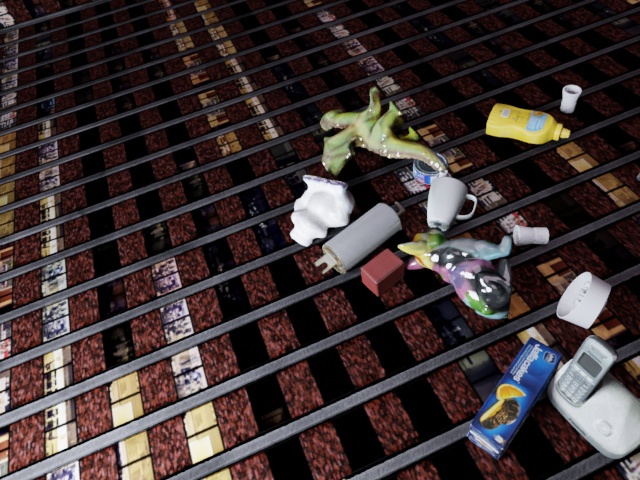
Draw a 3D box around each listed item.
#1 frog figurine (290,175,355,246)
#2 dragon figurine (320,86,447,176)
[{"bbox_3d":[0.004,-0.059,1.180,0.138,0.122,0.159,16,90,12],"label":"frog figurine"},{"bbox_3d":[0.120,-0.241,1.309,0.242,0.120,0.419,-35,47,7],"label":"dragon figurine"}]
